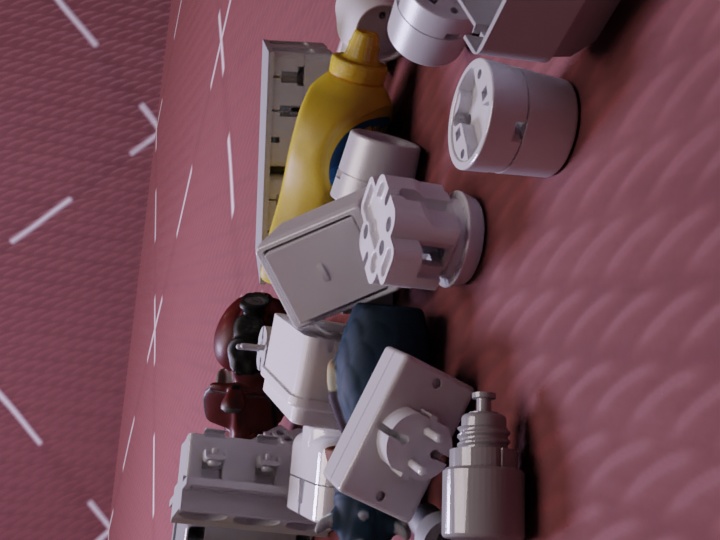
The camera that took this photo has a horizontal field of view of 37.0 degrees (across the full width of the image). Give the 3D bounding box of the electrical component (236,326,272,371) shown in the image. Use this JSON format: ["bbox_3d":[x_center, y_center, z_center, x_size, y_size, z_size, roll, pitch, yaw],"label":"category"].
[{"bbox_3d":[-0.063,0.066,0.888,0.066,0.077,0.047,161,115,-72],"label":"electrical component"}]

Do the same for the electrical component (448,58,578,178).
[{"bbox_3d":[0.076,-0.074,0.534,0.055,0.047,0.055,-173,90,-73],"label":"electrical component"}]

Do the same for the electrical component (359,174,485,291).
[{"bbox_3d":[0.036,-0.020,0.627,0.078,0.057,0.058,-104,27,-50],"label":"electrical component"}]

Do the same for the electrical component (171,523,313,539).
[{"bbox_3d":[-0.101,0.255,0.882,0.056,0.109,0.108,-172,89,-71],"label":"electrical component"}]

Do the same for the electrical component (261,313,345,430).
[{"bbox_3d":[-0.019,0.070,0.739,0.113,0.078,0.057,-159,79,-73],"label":"electrical component"}]

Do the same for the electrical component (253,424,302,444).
[{"bbox_3d":[-0.075,0.172,0.924,0.048,0.066,0.055,30,126,34],"label":"electrical component"}]

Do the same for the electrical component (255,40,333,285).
[{"bbox_3d":[-0.052,-0.092,0.897,0.105,0.060,0.186,-113,26,-71],"label":"electrical component"}]

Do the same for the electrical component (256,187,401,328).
[{"bbox_3d":[-0.010,-0.010,0.693,0.061,0.096,0.061,63,-158,-12],"label":"electrical component"}]

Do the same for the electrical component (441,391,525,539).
[{"bbox_3d":[0.060,0.099,0.525,0.040,0.040,0.078,140,135,-67],"label":"electrical component"}]

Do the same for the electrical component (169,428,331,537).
[{"bbox_3d":[-0.077,0.162,0.815,0.078,0.121,0.063,127,149,-60],"label":"electrical component"}]

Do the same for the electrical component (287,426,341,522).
[{"bbox_3d":[-0.013,0.138,0.731,0.095,0.054,0.059,164,112,-72],"label":"electrical component"}]

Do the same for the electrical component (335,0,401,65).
[{"bbox_3d":[0.005,-0.173,0.818,0.077,0.043,0.079,-114,34,-60],"label":"electrical component"}]

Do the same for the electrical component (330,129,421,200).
[{"bbox_3d":[0.012,-0.067,0.735,0.055,0.055,0.047,-128,50,-67],"label":"electrical component"}]

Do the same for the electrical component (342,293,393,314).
[{"bbox_3d":[0.000,0.000,0.763,0.066,0.048,0.055,-157,67,-73],"label":"electrical component"}]

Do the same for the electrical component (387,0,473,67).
[{"bbox_3d":[0.047,-0.158,0.658,0.047,0.055,0.055,117,155,-57],"label":"electrical component"}]

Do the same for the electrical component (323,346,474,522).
[{"bbox_3d":[0.027,0.092,0.587,0.083,0.047,0.076,-63,16,-4],"label":"electrical component"}]
